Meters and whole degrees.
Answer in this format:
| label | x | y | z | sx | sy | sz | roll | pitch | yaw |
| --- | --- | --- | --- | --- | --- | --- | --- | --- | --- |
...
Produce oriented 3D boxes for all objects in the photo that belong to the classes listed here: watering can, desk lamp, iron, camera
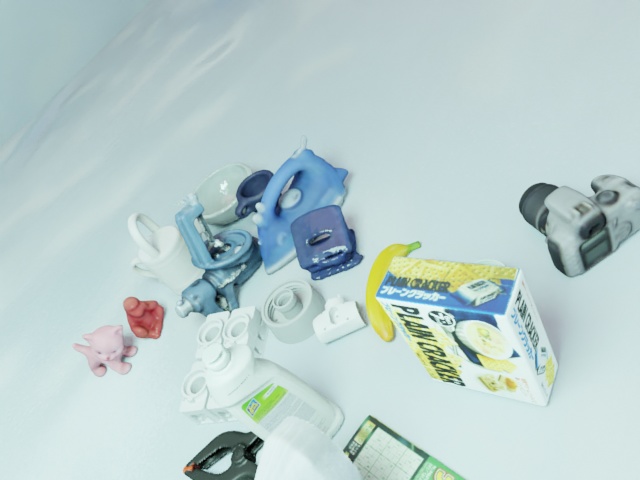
| label | x | y | z | sx | sy | sz | roll | pitch | yaw |
| --- | --- | --- | --- | --- | --- | --- | --- | --- | --- |
| watering can | -0.309 | 0.014 | 1.155 | 0.173 | 0.195 | 0.100 | -41 | 40 | -6 |
| desk lamp | -0.025 | 0.329 | 0.637 | 0.117 | 0.214 | 0.203 | 14 | 60 | 42 |
| iron | -0.060 | -0.072 | 1.106 | 0.118 | 0.142 | 0.259 | 13 | 60 | 42 |
| camera | 0.361 | -0.044 | 0.817 | 0.143 | 0.101 | 0.136 | -36 | 40 | -1 |

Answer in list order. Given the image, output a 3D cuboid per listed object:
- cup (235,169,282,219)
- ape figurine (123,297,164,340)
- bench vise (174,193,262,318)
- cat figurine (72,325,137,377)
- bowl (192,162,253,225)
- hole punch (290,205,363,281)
| label | x | y | z | sx | sy | sz | roll | pitch | yaw |
| --- | --- | --- | --- | --- | --- | --- | --- | --- | --- |
| cup | -0.120 | -0.074 | 1.185 | 0.091 | 0.095 | 0.118 | 11 | 59 | 41 |
| ape figurine | -0.356 | 0.148 | 1.138 | 0.075 | 0.092 | 0.078 | 20 | 65 | 45 |
| bench vise | -0.199 | 0.034 | 1.039 | 0.121 | 0.220 | 0.207 | -8 | 47 | 29 |
| cat figurine | -0.419 | 0.206 | 1.105 | 0.127 | 0.118 | 0.067 | -13 | 45 | 25 |
| bowl | -0.205 | -0.090 | 1.276 | 0.167 | 0.075 | 0.167 | -19 | 43 | 19 |
| hole punch | 0.009 | 0.004 | 1.023 | 0.108 | 0.091 | 0.101 | -22 | 42 | 16 |
